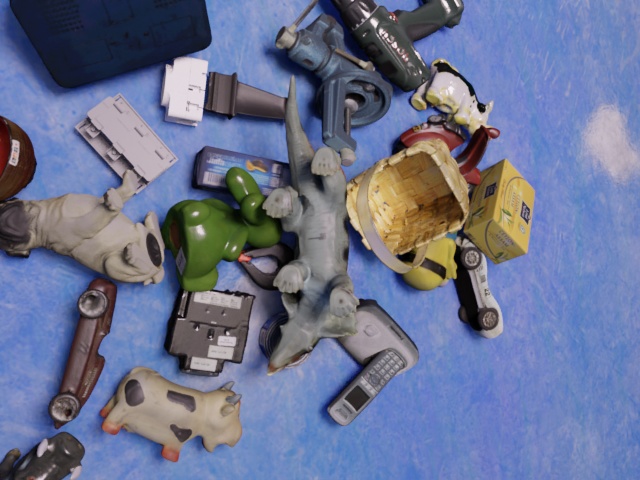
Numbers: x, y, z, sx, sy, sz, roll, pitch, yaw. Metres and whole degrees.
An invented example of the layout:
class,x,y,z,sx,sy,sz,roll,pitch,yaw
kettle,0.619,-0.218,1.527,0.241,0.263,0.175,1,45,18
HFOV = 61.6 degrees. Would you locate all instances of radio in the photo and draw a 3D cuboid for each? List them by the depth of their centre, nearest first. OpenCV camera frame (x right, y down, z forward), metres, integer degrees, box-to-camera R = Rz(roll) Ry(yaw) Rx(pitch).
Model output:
class,x,y,z,sx,sy,sz,roll,pitch,yaw
radio,-0.265,-0.297,0.709,0.230,0.073,0.130,-20,136,-10

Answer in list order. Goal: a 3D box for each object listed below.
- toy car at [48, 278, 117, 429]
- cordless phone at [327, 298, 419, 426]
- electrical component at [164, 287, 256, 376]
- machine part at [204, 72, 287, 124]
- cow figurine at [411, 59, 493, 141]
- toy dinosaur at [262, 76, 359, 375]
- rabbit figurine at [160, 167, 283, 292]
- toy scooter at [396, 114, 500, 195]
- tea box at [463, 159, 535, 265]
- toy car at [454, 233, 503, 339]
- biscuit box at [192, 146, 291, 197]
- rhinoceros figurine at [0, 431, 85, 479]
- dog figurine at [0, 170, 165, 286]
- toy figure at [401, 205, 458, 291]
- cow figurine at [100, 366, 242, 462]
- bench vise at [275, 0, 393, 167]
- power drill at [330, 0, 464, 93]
class,x,y,z,sx,sy,sz,roll,pitch,yaw
toy car,-0.315,0.151,0.725,0.053,0.089,0.202,14,84,-18
cordless phone,0.058,0.200,0.885,0.184,0.089,0.146,-46,106,-11
electrical component,-0.168,0.134,0.803,0.115,0.058,0.134,15,85,-20
machine part,-0.107,-0.214,0.829,0.139,0.039,0.084,11,65,-23
cow figurine,0.254,-0.248,0.970,0.167,0.068,0.098,29,74,-21
toy dinosaur,-0.007,-0.008,0.772,0.131,0.192,0.404,1,86,2
rabbit figurine,-0.128,-0.027,0.774,0.170,0.159,0.121,-11,50,-34
toy scooter,0.231,-0.160,0.931,0.184,0.075,0.135,27,122,-24
tea box,0.324,-0.052,0.960,0.098,0.068,0.170,40,48,-19
toy car,0.278,0.082,0.975,0.056,0.073,0.201,-20,98,-17
biscuit box,-0.092,-0.093,0.830,0.202,0.063,0.059,9,87,-21
rhinoceros figurine,-0.389,0.320,0.686,0.190,0.112,0.073,-42,103,-8
dog figurine,-0.324,0.007,0.721,0.191,0.121,0.172,-16,104,6
toy figure,0.193,0.000,0.939,0.089,0.082,0.180,11,91,-11
cow figurine,-0.200,0.247,0.780,0.195,0.085,0.127,32,85,-19
bench vise,0.026,-0.226,0.826,0.223,0.129,0.240,30,51,-42
power drill,0.137,-0.381,0.900,0.207,0.086,0.232,-45,106,-28
